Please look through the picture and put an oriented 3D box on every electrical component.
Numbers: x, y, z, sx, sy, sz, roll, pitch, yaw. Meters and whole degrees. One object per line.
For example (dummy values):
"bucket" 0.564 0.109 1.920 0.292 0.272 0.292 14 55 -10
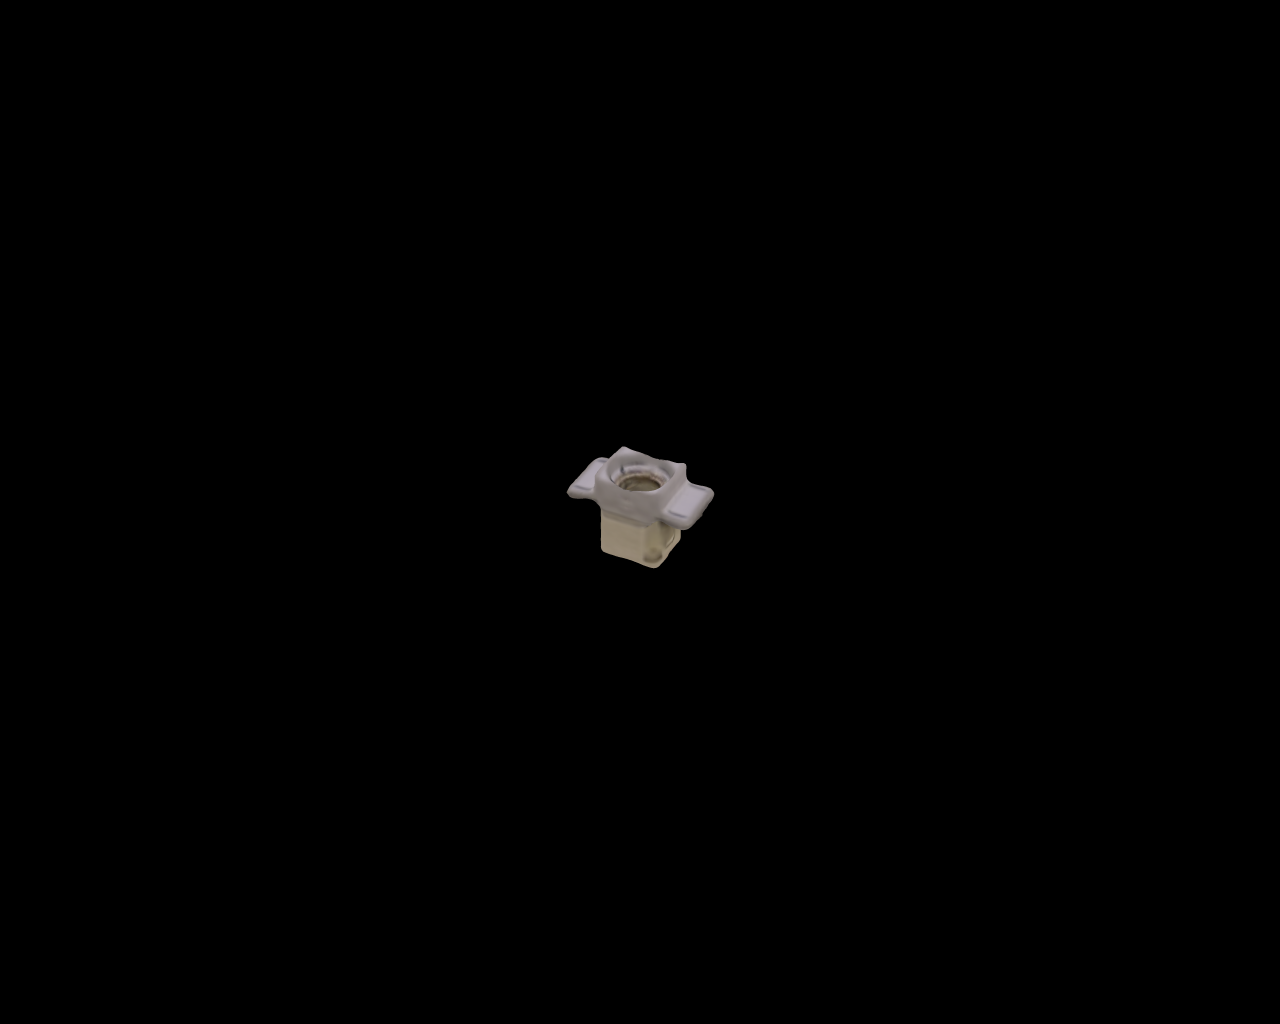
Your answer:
"electrical component" 0.001 -0.003 0.650 0.081 0.063 0.042 17 40 22
